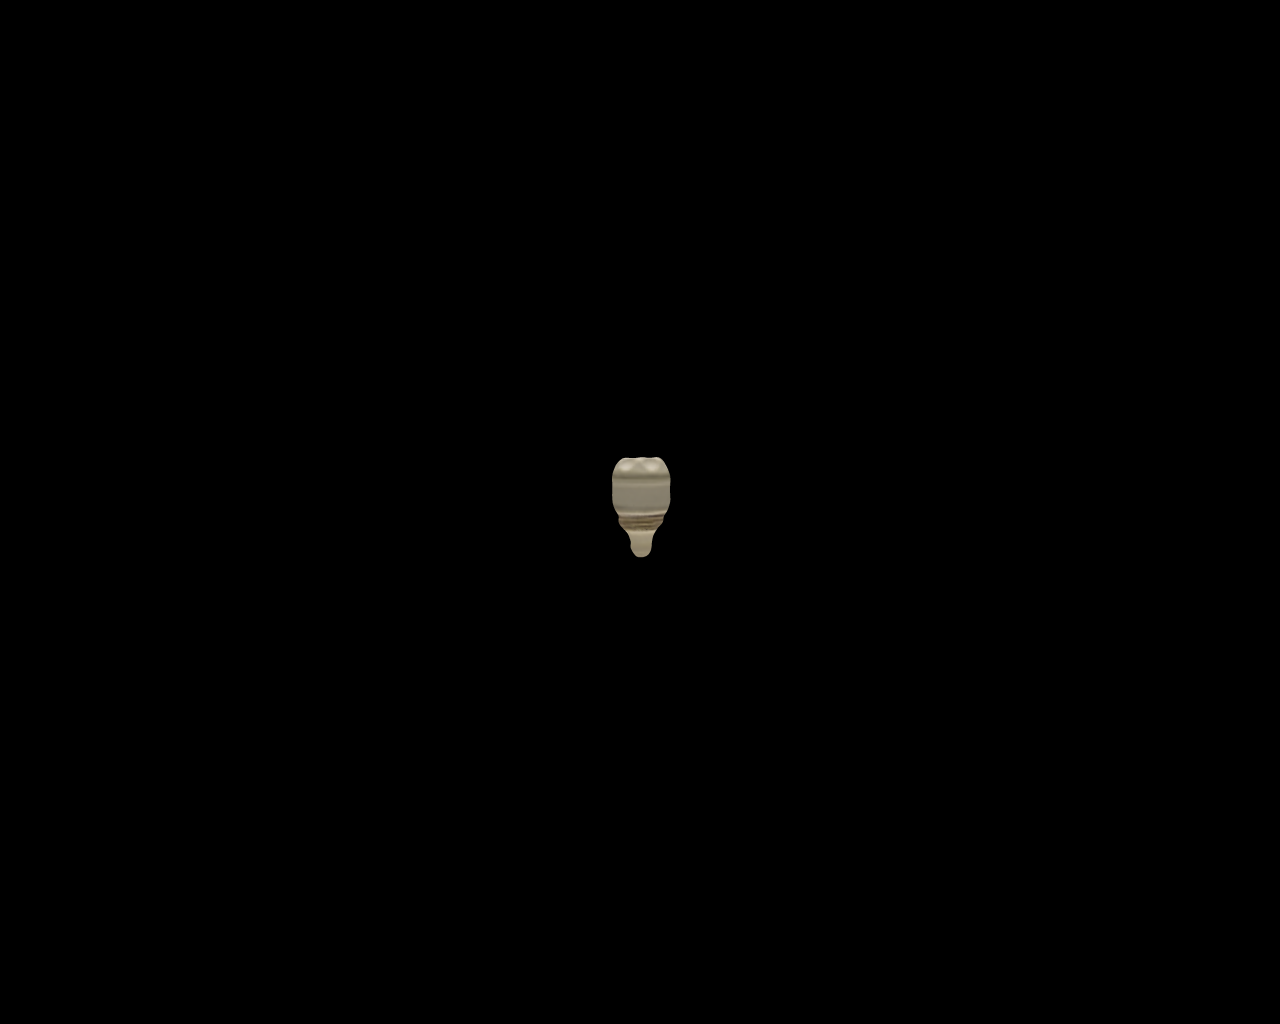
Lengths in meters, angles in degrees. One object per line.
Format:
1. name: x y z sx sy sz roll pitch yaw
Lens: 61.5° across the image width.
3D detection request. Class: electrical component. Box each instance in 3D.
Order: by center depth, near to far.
1. electrical component: 0.001 -0.003 0.650 0.035 0.061 0.035 0 5 0
